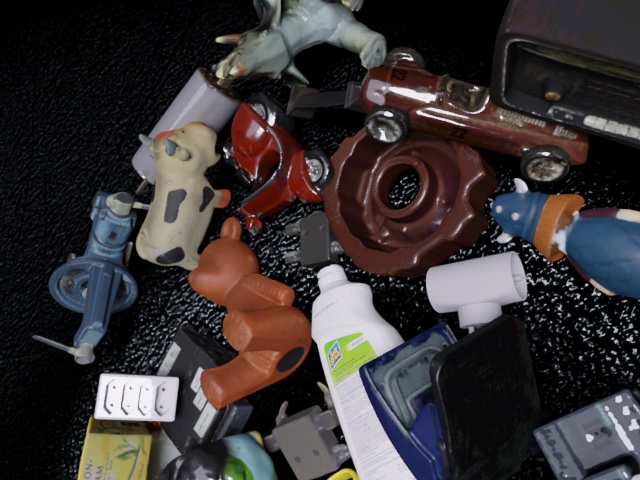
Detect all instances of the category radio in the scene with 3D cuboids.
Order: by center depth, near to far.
[{"bbox_3d":[0.233,-0.109,0.354,0.230,0.131,0.073,22,88,13],"label":"radio"}]

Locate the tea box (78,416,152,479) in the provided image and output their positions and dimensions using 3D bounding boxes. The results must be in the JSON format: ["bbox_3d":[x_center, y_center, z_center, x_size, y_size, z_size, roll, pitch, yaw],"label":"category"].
[{"bbox_3d":[-0.239,0.259,0.614,0.169,0.068,0.098,148,128,-65],"label":"tea box"}]

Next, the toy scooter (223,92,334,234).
[{"bbox_3d":[-0.065,-0.087,0.654,0.135,0.075,0.184,-49,58,15],"label":"toy scooter"}]

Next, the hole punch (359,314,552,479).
[{"bbox_3d":[0.104,0.125,0.419,0.092,0.142,0.115,-11,95,50],"label":"hole punch"}]

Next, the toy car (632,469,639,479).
[{"bbox_3d":[0.185,0.224,0.385,0.202,0.056,0.073,-35,59,25],"label":"toy car"}]

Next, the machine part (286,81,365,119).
[{"bbox_3d":[0.028,-0.156,0.600,0.139,0.084,0.039,8,106,35],"label":"machine part"}]

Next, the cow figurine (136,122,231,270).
[{"bbox_3d":[-0.186,-0.061,0.704,0.086,0.127,0.194,20,92,36],"label":"cow figurine"}]

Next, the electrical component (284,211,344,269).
[{"bbox_3d":[-0.001,-0.002,0.613,0.094,0.021,0.063,-13,69,35],"label":"electrical component"}]

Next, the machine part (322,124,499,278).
[{"bbox_3d":[0.086,-0.049,0.540,0.179,0.056,0.179,-10,72,35],"label":"machine part"}]

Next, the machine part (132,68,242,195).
[{"bbox_3d":[-0.191,-0.155,0.765,0.243,0.079,0.079,-46,55,16],"label":"machine part"}]

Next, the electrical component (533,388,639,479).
[{"bbox_3d":[0.191,0.138,0.367,0.075,0.119,0.048,-38,58,26],"label":"electrical component"}]

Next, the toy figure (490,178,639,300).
[{"bbox_3d":[0.210,-0.001,0.432,0.155,0.057,0.064,33,91,43],"label":"toy figure"}]

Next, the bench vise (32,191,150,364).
[{"bbox_3d":[-0.305,0.053,0.753,0.223,0.128,0.241,-42,38,30],"label":"bench vise"}]

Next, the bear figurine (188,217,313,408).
[{"bbox_3d":[-0.099,0.067,0.602,0.196,0.132,0.120,46,122,30],"label":"bear figurine"}]

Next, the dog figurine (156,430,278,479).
[{"bbox_3d":[-0.083,0.323,0.522,0.191,0.108,0.219,-55,52,40],"label":"dog figurine"}]

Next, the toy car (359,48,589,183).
[{"bbox_3d":[0.133,-0.112,0.465,0.202,0.053,0.089,16,58,8],"label":"toy car"}]

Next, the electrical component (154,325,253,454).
[{"bbox_3d":[-0.141,0.184,0.644,0.134,0.058,0.115,35,101,38],"label":"electrical component"}]

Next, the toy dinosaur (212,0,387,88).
[{"bbox_3d":[0.019,-0.335,0.640,0.192,0.131,0.404,24,86,39],"label":"toy dinosaur"}]

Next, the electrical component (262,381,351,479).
[{"bbox_3d":[-0.008,0.197,0.551,0.102,0.045,0.078,-38,85,26],"label":"electrical component"}]
